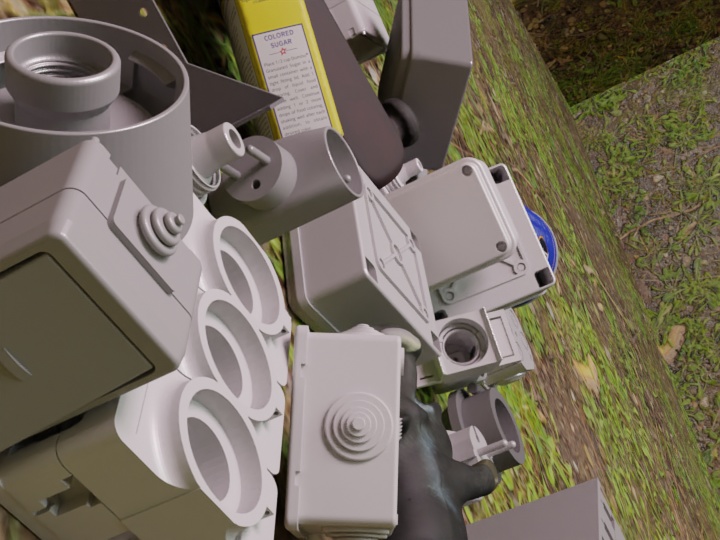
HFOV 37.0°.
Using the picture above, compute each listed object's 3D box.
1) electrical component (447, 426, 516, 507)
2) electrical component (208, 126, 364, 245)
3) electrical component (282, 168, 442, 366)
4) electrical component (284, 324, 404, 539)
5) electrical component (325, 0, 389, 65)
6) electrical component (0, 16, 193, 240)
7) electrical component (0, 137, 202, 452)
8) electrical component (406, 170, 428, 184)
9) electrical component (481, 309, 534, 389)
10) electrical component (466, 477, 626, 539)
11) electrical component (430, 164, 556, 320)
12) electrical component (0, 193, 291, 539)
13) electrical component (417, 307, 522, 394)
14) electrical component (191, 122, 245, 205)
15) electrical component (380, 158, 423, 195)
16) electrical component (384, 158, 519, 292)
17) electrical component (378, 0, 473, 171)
[{"bbox_3d":[0.061,0.122,0.676,0.066,0.077,0.047,25,43,-64],"label":"electrical component"},{"bbox_3d":[-0.049,-0.049,0.586,0.079,0.077,0.043,30,39,-61],"label":"electrical component"},{"bbox_3d":[0.000,0.000,0.697,0.108,0.056,0.108,48,25,-45],"label":"electrical component"},{"bbox_3d":[-0.006,0.079,0.500,0.099,0.048,0.099,90,3,-73],"label":"electrical component"},{"bbox_3d":[-0.018,-0.204,0.905,0.061,0.062,0.096,67,17,6],"label":"electrical component"},{"bbox_3d":[-0.109,-0.051,0.400,0.099,0.099,0.064,-89,-171,-53],"label":"electrical component"},{"bbox_3d":[-0.096,0.009,0.339,0.061,0.096,0.061,54,21,-31],"label":"electrical component"},{"bbox_3d":[0.033,-0.091,0.936,0.079,0.043,0.077,51,22,-39],"label":"electrical component"},{"bbox_3d":[0.116,0.066,0.954,0.080,0.051,0.080,54,21,-32],"label":"electrical component"},{"bbox_3d":[0.108,0.211,0.647,0.060,0.105,0.186,62,18,-10],"label":"electrical component"},{"bbox_3d":[0.084,-0.015,0.862,0.056,0.109,0.108,106,-38,-81],"label":"electrical component"},{"bbox_3d":[-0.073,0.044,0.419,0.089,0.062,0.150,54,21,-31],"label":"electrical component"},{"bbox_3d":[0.073,0.062,0.800,0.063,0.081,0.042,98,-23,-68],"label":"electrical component"},{"bbox_3d":[-0.085,-0.048,0.506,0.048,0.062,0.048,55,20,-32],"label":"electrical component"},{"bbox_3d":[0.020,-0.069,0.836,0.035,0.061,0.035,54,21,-31],"label":"electrical component"},{"bbox_3d":[0.052,-0.027,0.790,0.078,0.113,0.057,66,15,0],"label":"electrical component"},{"bbox_3d":[0.050,-0.154,0.862,0.108,0.056,0.108,-88,-172,-47],"label":"electrical component"}]
